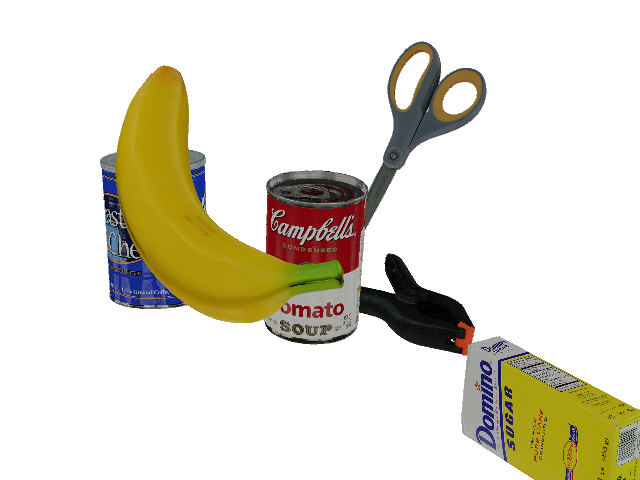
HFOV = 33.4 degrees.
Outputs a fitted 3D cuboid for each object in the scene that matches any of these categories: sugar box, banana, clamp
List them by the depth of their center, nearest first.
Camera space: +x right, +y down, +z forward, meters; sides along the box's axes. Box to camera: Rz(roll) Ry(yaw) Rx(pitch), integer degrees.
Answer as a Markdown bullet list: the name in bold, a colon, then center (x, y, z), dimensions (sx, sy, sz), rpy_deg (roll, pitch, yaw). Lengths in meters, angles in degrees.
- **banana**: center (-0.062, -0.019, 0.515), dimensions (0.069, 0.037, 0.198), rpy_deg (-26, 47, -15)
- **sugar box**: center (0.193, 0.157, 0.910), dimensions (0.048, 0.093, 0.176), rpy_deg (-11, 22, -34)
- **clamp**: center (0.090, 0.061, 1.071), dimensions (0.172, 0.039, 0.120), rpy_deg (26, 39, 31)

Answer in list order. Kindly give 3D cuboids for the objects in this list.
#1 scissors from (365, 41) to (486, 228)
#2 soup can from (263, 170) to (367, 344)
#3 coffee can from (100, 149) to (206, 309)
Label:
- **scissors**: center (0.085, -0.076, 0.926), dimensions (0.096, 0.202, 0.016), rpy_deg (9, -11, 18)
- **soup can**: center (-0.005, 0.011, 0.725), dimensions (0.068, 0.102, 0.068), rpy_deg (2, 22, -1)
- **coffee can**: center (-0.163, -0.014, 1.062), dimensions (0.103, 0.140, 0.103), rpy_deg (-1, 15, 0)
